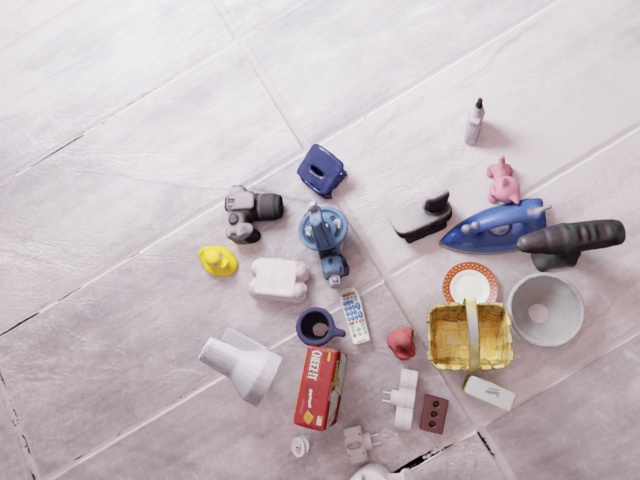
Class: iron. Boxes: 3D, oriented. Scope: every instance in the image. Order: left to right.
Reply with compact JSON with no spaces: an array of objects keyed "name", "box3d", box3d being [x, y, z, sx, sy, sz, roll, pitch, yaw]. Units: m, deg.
[{"name":"iron","box3d":[0.406,-0.033,1.325,0.258,0.141,0.118,-14,75,5]}]

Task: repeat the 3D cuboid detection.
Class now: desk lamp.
[{"name":"desk lamp","box3d":[-0.177,0.283,1.300,0.203,0.214,0.118,25,82,14]}]

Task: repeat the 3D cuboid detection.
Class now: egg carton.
[{"name":"egg carton","box3d":[-0.100,0.098,1.408,0.150,0.069,0.107,4,77,10]}]

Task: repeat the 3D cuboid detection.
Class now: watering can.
[{"name":"watering can","box3d":[0.110,0.530,1.207,0.100,0.194,0.173,43,86,16]}]

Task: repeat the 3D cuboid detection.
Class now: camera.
[{"name":"camera","box3d":[-0.165,-0.069,1.442,0.136,0.101,0.143,-2,76,8]}]

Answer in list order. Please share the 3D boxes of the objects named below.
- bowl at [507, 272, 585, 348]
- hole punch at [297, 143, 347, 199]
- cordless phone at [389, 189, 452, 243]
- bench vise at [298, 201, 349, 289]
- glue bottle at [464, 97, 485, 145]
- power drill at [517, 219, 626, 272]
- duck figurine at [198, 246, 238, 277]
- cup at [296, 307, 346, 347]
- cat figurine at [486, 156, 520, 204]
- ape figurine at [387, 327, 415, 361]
[{"name":"bowl","box3d":[0.504,0.161,1.298,0.167,0.075,0.167,-2,76,8]},{"name":"hole punch","box3d":[0.003,-0.172,1.446,0.108,0.091,0.101,39,85,15]},{"name":"cordless phone","box3d":[0.236,-0.069,1.337,0.147,0.185,0.094,-28,74,2]},{"name":"bench vise","box3d":[0.023,-0.001,1.335,0.121,0.220,0.207,-31,74,1]},{"name":"glue bottle","box3d":[0.375,-0.295,1.376,0.037,0.173,0.078,12,79,12]},{"name":"power drill","box3d":[0.533,0.012,1.259,0.229,0.208,0.075,-12,75,6]},{"name":"duck figurine","box3d":[-0.264,0.047,1.437,0.104,0.086,0.077,26,82,14]},{"name":"cup","box3d":[0.008,0.211,1.351,0.117,0.095,0.092,11,78,11]},{"name":"cat figurine","box3d":[0.436,-0.137,1.357,0.067,0.118,0.128,-3,76,8]},{"name":"ape figurine","box3d":[0.191,0.234,1.319,0.076,0.092,0.078,28,82,14]}]
